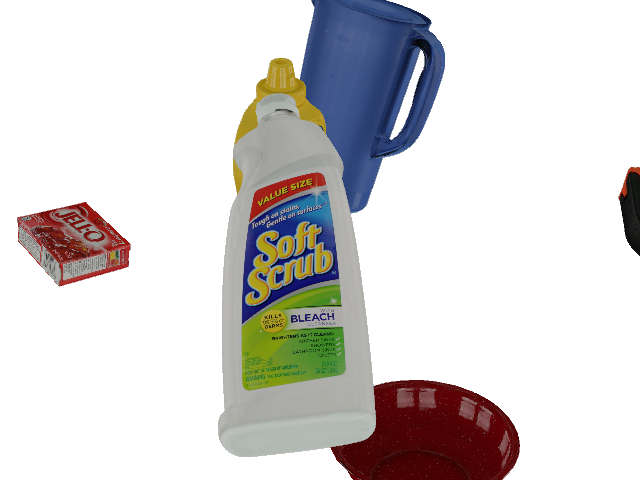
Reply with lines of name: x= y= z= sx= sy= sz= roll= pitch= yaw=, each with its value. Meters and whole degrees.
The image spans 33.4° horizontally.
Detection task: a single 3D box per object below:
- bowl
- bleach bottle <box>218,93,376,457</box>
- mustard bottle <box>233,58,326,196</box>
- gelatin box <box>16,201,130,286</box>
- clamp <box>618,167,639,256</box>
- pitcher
bowl: x=0.087 y=0.187 z=0.916 sx=0.162 sy=0.055 sz=0.162 roll=0 pitch=28 yaw=0
bleach bottle: x=-0.026 y=0.012 z=0.719 sx=0.102 sy=0.251 sz=0.068 roll=-7 pitch=-27 yaw=-1
mustard bottle: x=-0.034 y=-0.063 z=0.908 sx=0.058 sy=0.192 sz=0.096 roll=24 pitch=39 yaw=32
gelatin box: x=-0.232 y=0.001 z=0.999 sx=0.073 sy=0.030 sz=0.089 roll=-16 pitch=40 yaw=-36
clamp: x=0.267 y=0.011 z=0.701 sx=0.120 sy=0.039 sz=0.171 roll=-4 pitch=45 yaw=-24
pitcher: x=0.040 y=-0.154 z=1.220 sx=0.145 sy=0.243 sz=0.149 roll=11 pitch=22 yaw=-11
